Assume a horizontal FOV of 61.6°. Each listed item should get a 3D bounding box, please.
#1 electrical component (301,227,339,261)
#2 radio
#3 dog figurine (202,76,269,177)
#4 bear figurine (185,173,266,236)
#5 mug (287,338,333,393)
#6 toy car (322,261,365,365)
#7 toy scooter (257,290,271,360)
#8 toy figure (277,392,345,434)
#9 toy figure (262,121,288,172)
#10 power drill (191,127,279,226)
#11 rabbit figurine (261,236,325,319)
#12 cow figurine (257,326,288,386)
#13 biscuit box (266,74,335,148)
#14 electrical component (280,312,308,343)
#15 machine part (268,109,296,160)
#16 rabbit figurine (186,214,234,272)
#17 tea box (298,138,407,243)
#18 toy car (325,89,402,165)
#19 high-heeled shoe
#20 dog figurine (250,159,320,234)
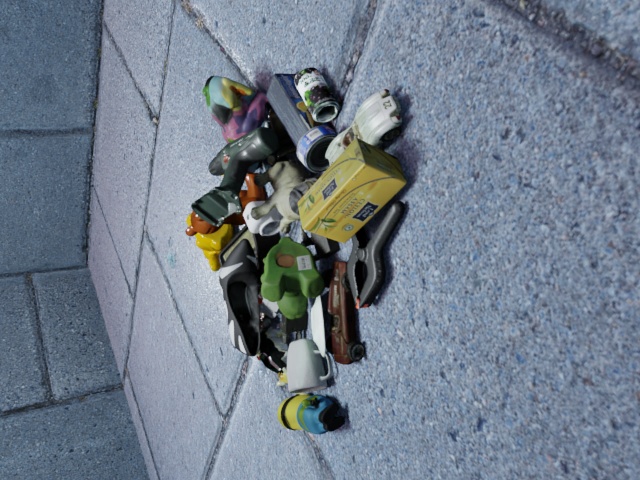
[{"bbox_3d":[-0.001,-0.003,1.087,0.102,0.045,0.078,-26,72,56],"label":"electrical component"},{"bbox_3d":[-0.172,0.052,1.336,0.229,0.073,0.131,-39,63,53],"label":"radio"},{"bbox_3d":[-0.200,-0.249,1.245,0.109,0.191,0.219,22,98,47],"label":"dog figurine"},{"bbox_3d":[-0.230,-0.079,1.294,0.120,0.196,0.132,-52,52,52],"label":"bear figurine"},{"bbox_3d":[-0.024,0.263,1.144,0.109,0.080,0.107,-28,63,35],"label":"mug"},{"bbox_3d":[0.040,0.142,1.044,0.089,0.053,0.202,5,100,60],"label":"toy car"},{"bbox_3d":[-0.160,0.221,1.348,0.135,0.075,0.183,62,145,30],"label":"toy scooter"},{"bbox_3d":[-0.025,0.369,1.147,0.180,0.089,0.082,-14,79,60],"label":"toy figure"},{"bbox_3d":[-0.107,-0.196,1.203,0.064,0.058,0.154,113,140,-68],"label":"toy figure"},{"bbox_3d":[-0.188,-0.129,1.114,0.232,0.086,0.207,-24,31,40],"label":"power drill"},{"bbox_3d":[-0.070,0.088,1.102,0.170,0.121,0.159,91,161,-47],"label":"rabbit figurine"},{"bbox_3d":[-0.091,0.274,1.228,0.168,0.098,0.068,50,128,41],"label":"cow figurine"},{"bbox_3d":[-0.042,-0.258,1.093,0.203,0.059,0.062,61,142,31],"label":"biscuit box"},{"bbox_3d":[-0.059,0.182,1.191,0.021,0.063,0.094,26,116,53],"label":"electrical component"},{"bbox_3d":[-0.078,-0.234,1.151,0.039,0.084,0.139,51,-163,-54],"label":"machine part"},{"bbox_3d":[-0.288,0.007,1.504,0.162,0.122,0.173,57,154,20],"label":"rabbit figurine"},{"bbox_3d":[0.050,-0.078,0.901,0.169,0.098,0.068,-48,40,34],"label":"tea box"},{"bbox_3d":[0.073,-0.176,0.929,0.201,0.056,0.073,-45,58,52],"label":"toy car"},{"bbox_3d":[-0.164,0.132,1.191,0.145,0.086,0.248,45,134,50],"label":"high-heeled shoe"},{"bbox_3d":[-0.036,-0.108,1.066,0.191,0.121,0.172,-19,63,50],"label":"dog figurine"}]
